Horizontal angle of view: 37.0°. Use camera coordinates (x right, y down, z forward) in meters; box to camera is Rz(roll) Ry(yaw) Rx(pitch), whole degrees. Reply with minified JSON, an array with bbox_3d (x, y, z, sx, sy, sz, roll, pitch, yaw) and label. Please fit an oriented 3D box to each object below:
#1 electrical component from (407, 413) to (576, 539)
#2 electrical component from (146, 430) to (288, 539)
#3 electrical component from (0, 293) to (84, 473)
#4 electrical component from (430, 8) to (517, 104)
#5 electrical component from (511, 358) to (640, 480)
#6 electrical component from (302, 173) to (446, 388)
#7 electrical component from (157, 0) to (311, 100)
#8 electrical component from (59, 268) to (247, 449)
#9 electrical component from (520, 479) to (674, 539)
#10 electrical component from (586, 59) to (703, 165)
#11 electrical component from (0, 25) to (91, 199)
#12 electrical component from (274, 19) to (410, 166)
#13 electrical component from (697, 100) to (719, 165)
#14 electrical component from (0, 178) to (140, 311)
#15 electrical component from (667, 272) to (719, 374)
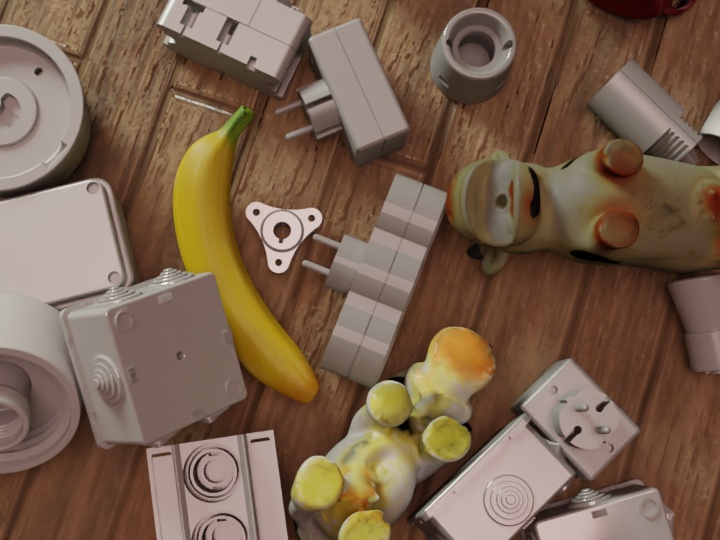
[{"bbox_3d":[0.080,0.140,0.665,0.100,0.099,0.048,-42,81,-12],"label":"electrical component"},{"bbox_3d":[-0.085,0.166,0.671,0.079,0.063,0.121,-8,83,-4],"label":"electrical component"},{"bbox_3d":[-0.219,0.075,0.651,0.108,0.060,0.108,-6,124,-9],"label":"electrical component"},{"bbox_3d":[0.078,-0.146,0.730,0.055,0.047,0.055,0,82,-3],"label":"electrical component"},{"bbox_3d":[0.141,0.095,0.685,0.047,0.076,0.065,-43,86,-7],"label":"electrical component"},{"bbox_3d":[0.000,0.000,0.704,0.074,0.052,0.138,22,82,0],"label":"electrical component"},{"bbox_3d":[-0.081,-0.163,0.723,0.089,0.050,0.055,25,82,1],"label":"electrical component"},{"bbox_3d":[-0.123,0.053,0.654,0.100,0.048,0.099,-22,100,-45],"label":"electrical component"},{"bbox_3d":[0.157,0.189,0.687,0.100,0.048,0.099,-15,83,-5],"label":"electrical component"},{"bbox_3d":[0.199,-0.100,0.731,0.081,0.043,0.043,45,83,4],"label":"electrical component"},{"bbox_3d":[-0.229,-0.098,0.702,0.108,0.060,0.108,0,82,-3],"label":"electrical component"},{"bbox_3d":[-0.019,-0.111,0.720,0.076,0.047,0.083,-23,84,-5],"label":"electrical component"},{"bbox_3d":[0.285,-0.098,0.735,0.079,0.043,0.077,37,82,2],"label":"electrical component"},{"bbox_3d":[-0.206,-0.008,0.692,0.113,0.057,0.078,-14,83,-5],"label":"electrical component"},{"bbox_3d":[0.233,0.036,0.716,0.044,0.044,0.065,-10,88,-4],"label":"electrical component"}]
